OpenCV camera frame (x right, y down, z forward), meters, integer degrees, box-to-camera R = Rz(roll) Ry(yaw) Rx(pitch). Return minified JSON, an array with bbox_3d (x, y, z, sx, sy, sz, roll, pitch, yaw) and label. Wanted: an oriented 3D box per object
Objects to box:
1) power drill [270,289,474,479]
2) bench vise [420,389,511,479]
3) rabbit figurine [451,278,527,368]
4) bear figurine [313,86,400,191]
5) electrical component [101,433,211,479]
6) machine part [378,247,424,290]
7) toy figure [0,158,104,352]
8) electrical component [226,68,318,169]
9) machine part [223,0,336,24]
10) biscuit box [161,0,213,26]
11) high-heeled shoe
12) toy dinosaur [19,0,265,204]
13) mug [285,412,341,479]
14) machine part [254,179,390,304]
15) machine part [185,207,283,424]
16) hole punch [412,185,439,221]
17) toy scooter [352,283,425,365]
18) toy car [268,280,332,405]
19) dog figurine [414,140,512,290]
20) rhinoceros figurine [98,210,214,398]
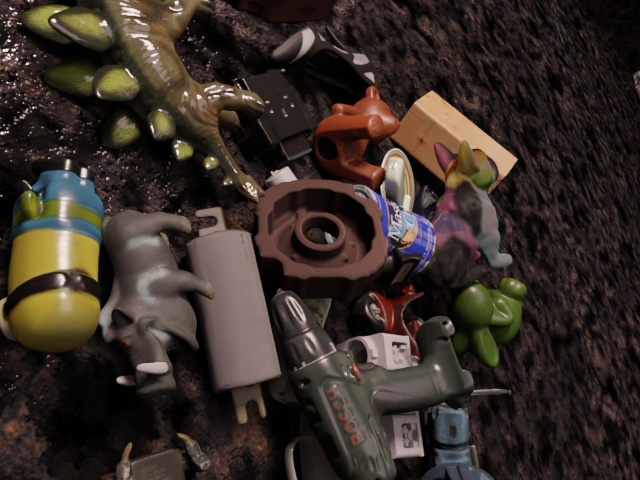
[{"bbox_3d":[0.065,0.145,0.615,0.207,0.086,0.232,-8,70,-34],"label":"power drill"},{"bbox_3d":[0.181,0.311,0.688,0.240,0.129,0.223,-12,111,-85],"label":"bench vise"},{"bbox_3d":[0.262,0.128,0.911,0.170,0.121,0.159,27,74,-52],"label":"rabbit figurine"},{"bbox_3d":[0.081,-0.171,0.867,0.196,0.132,0.120,-34,130,-44],"label":"bear figurine"},{"bbox_3d":[-0.153,0.224,0.499,0.102,0.045,0.078,7,65,-43],"label":"electrical component"},{"bbox_3d":[0.073,0.043,0.760,0.139,0.084,0.039,-3,59,-16],"label":"machine part"},{"bbox_3d":[-0.238,0.010,0.485,0.082,0.089,0.180,12,65,-32],"label":"toy figure"},{"bbox_3d":[-0.069,-0.170,0.762,0.115,0.058,0.134,-35,97,-45],"label":"electrical component"},{"bbox_3d":[-0.081,-0.405,0.792,0.201,0.087,0.201,46,43,16],"label":"machine part"},{"bbox_3d":[-0.140,-0.349,0.668,0.059,0.203,0.063,22,58,-39],"label":"biscuit box"},{"bbox_3d":[0.010,-0.268,0.868,0.145,0.086,0.249,57,40,-11],"label":"high-heeled shoe"},{"bbox_3d":[-0.216,-0.230,0.614,0.198,0.105,0.471,-38,95,-44],"label":"toy dinosaur"},{"bbox_3d":[0.004,0.247,0.630,0.109,0.081,0.107,5,58,-33],"label":"mug"},{"bbox_3d":[-0.001,-0.002,0.674,0.179,0.056,0.179,5,50,-6],"label":"machine part"},{"bbox_3d":[-0.097,0.078,0.601,0.079,0.079,0.243,0,71,-45],"label":"machine part"},{"bbox_3d":[0.222,-0.031,0.979,0.142,0.092,0.116,40,79,-29],"label":"hole punch"},{"bbox_3d":[0.132,0.137,0.807,0.184,0.075,0.135,54,42,-5],"label":"toy scooter"},{"bbox_3d":[-0.025,0.104,0.676,0.073,0.056,0.202,27,54,-33],"label":"toy car"},{"bbox_3d":[0.216,-0.048,0.870,0.191,0.108,0.219,-21,103,-19],"label":"dog figurine"},{"bbox_3d":[-0.171,0.059,0.540,0.112,0.073,0.190,-2,72,-46],"label":"rhinoceros figurine"}]
